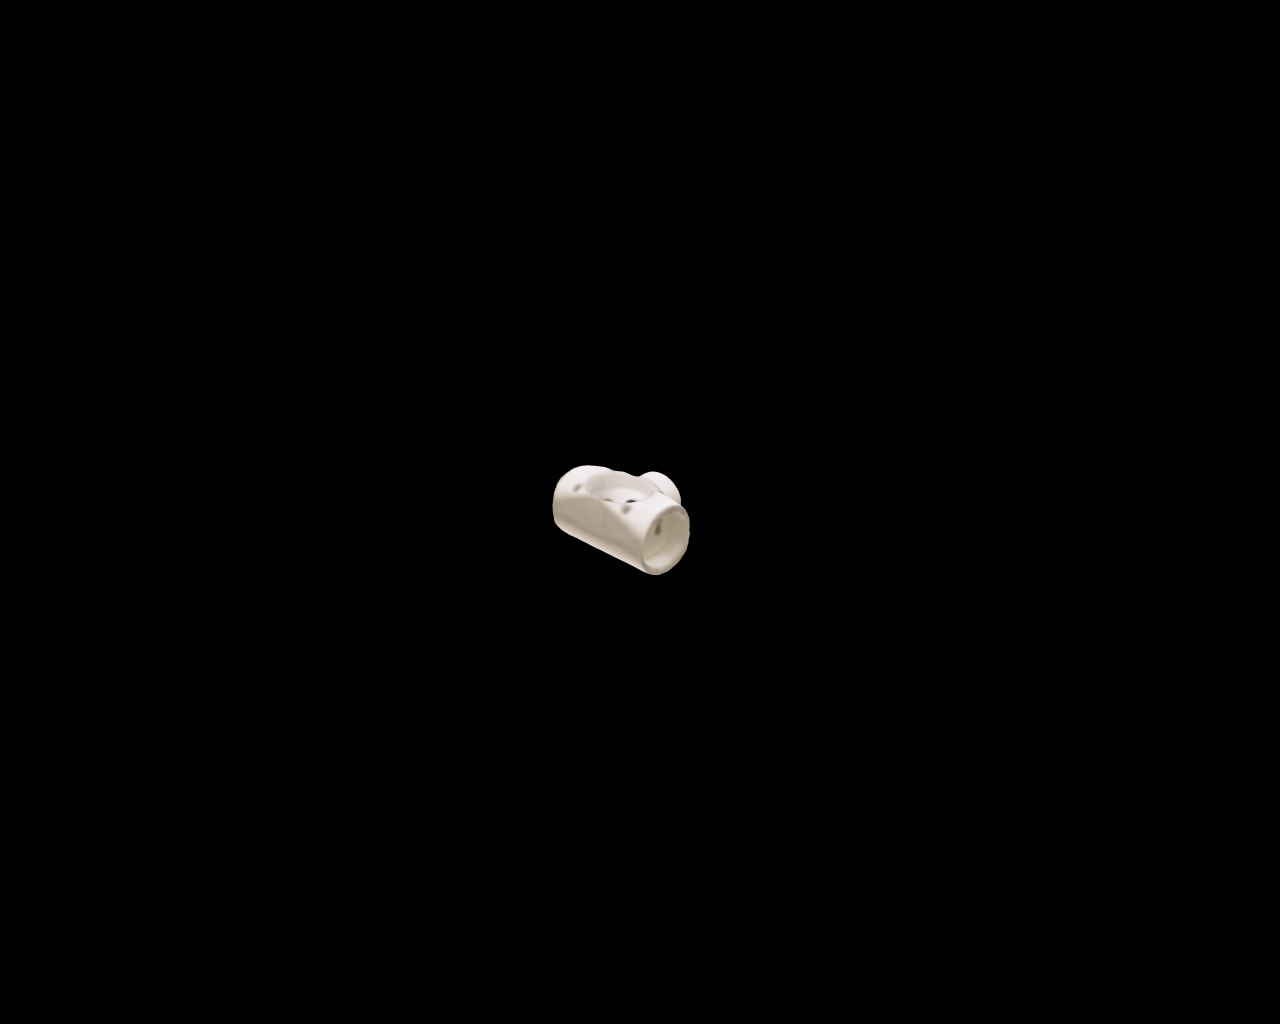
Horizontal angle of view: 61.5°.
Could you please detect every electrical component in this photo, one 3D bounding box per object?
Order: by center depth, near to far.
[{"bbox_3d":[0.001,-0.003,0.650,0.077,0.044,0.079,25,37,38],"label":"electrical component"}]
